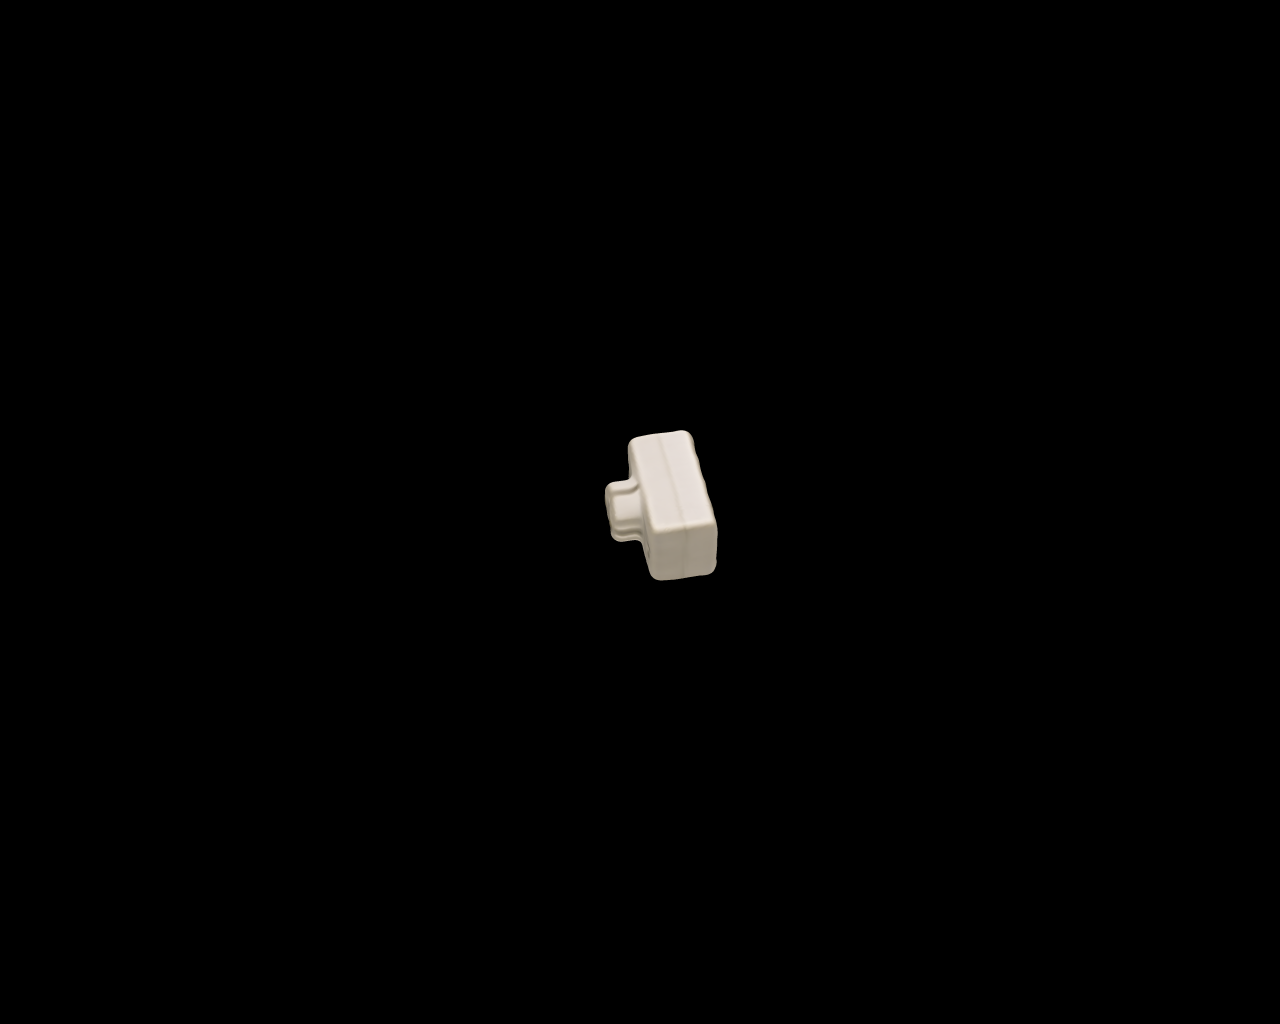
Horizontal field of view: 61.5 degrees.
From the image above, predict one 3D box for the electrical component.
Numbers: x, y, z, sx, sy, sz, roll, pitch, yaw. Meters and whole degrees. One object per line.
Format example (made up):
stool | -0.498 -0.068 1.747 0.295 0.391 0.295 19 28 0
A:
electrical component | 0.001 -0.003 0.650 0.076 0.083 0.047 -7 -43 -7
